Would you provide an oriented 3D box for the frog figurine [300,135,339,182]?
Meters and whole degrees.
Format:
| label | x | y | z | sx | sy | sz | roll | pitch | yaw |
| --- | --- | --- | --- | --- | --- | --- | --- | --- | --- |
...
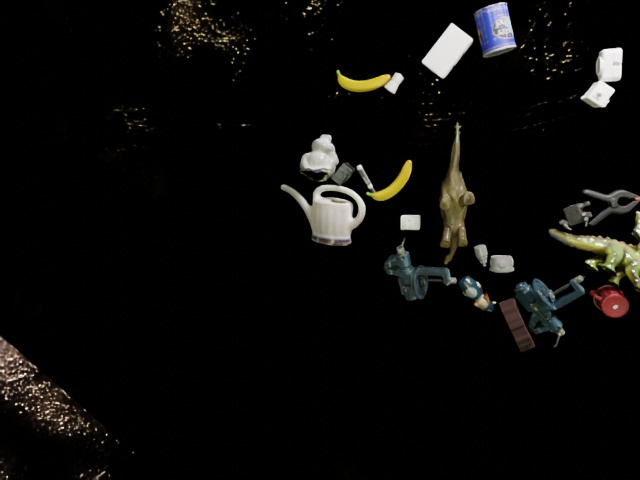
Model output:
| label | x | y | z | sx | sy | sz | roll | pitch | yaw |
| --- | --- | --- | --- | --- | --- | --- | --- | --- | --- |
| frog figurine | -0.001 | -0.298 | 1.868 | 0.137 | 0.120 | 0.162 | -4 | 63 | 25 |

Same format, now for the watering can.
| label | x | y | z | sx | sy | sz | roll | pitch | yaw |
| --- | --- | --- | --- | --- | --- | --- | --- | --- | --- |
| watering can | 0.006 | -0.095 | 1.888 | 0.348 | 0.105 | 0.222 | 9 | 103 | 28 |

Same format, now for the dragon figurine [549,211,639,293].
| label | x | y | z | sx | sy | sz | roll | pitch | yaw |
| --- | --- | --- | --- | --- | --- | --- | --- | --- | --- |
| dragon figurine | 0.978 | 0.017 | 1.645 | 0.414 | 0.121 | 0.243 | 42 | 90 | 20 |
